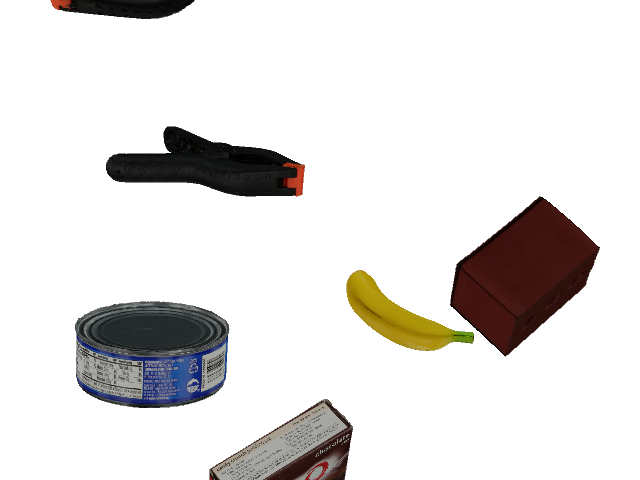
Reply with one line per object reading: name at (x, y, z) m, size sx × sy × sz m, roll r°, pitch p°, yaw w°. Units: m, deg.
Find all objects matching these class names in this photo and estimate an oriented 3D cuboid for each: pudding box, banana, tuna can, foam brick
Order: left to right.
tuna can at (-0.095, 0.063, 0.602) m, size 0.086 × 0.034 × 0.086 m, roll 3°, pitch 14°, yaw -1°
pudding box at (-0.031, 0.183, 0.819) m, size 0.113 × 0.090 × 0.039 m, roll -29°, pitch 57°, yaw -28°
banana at (0.075, 0.078, 1.153) m, size 0.069 × 0.037 × 0.198 m, roll 4°, pitch 18°, yaw -38°
foam brick at (0.127, 0.023, 0.669) m, size 0.078 × 0.051 × 0.053 m, roll -37°, pitch -26°, yaw -20°

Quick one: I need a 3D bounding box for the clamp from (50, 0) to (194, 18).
clamp at (-0.078, -0.197, 0.706) m, size 0.210 × 0.164 × 0.036 m, roll -32°, pitch -16°, yaw -9°

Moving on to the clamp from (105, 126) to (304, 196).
clamp at (-0.101, -0.065, 0.951) m, size 0.172 × 0.039 × 0.120 m, roll 13°, pitch 30°, yaw 27°
